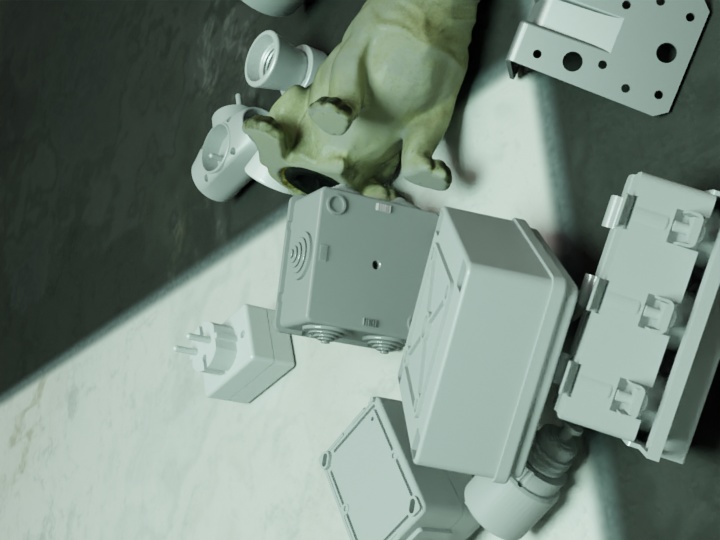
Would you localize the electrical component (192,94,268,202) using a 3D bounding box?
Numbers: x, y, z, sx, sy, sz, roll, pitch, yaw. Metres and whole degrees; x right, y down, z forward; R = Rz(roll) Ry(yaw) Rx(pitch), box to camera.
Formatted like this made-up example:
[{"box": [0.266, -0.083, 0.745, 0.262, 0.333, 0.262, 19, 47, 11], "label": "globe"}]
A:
[{"box": [-0.102, -0.109, 0.883, 0.077, 0.044, 0.079, -37, 50, 39], "label": "electrical component"}]

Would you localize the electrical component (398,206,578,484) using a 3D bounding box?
[{"box": [0.060, 0.034, 0.552, 0.108, 0.056, 0.108, -98, 20, -71], "label": "electrical component"}]

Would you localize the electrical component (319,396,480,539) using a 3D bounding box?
[{"box": [0.029, 0.130, 0.617, 0.061, 0.061, 0.096, -52, 42, 28], "label": "electrical component"}]

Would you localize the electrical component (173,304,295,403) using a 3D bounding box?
[{"box": [-0.100, 0.060, 0.794, 0.066, 0.077, 0.047, -40, 49, 37], "label": "electrical component"}]

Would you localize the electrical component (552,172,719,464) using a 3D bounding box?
[{"box": [0.136, 0.019, 0.504, 0.079, 0.063, 0.121, -26, -46, -85], "label": "electrical component"}]

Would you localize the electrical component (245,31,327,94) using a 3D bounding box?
[{"box": [-0.054, -0.154, 0.828, 0.045, 0.055, 0.045, -22, 61, 47], "label": "electrical component"}]

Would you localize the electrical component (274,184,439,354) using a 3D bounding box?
[{"box": [0.000, 0.000, 0.670, 0.048, 0.100, 0.099, -17, 64, 63], "label": "electrical component"}]

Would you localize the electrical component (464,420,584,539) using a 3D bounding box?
[{"box": [0.089, 0.107, 0.565, 0.078, 0.040, 0.040, -54, 42, 25], "label": "electrical component"}]

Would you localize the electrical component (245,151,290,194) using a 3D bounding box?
[{"box": [-0.057, -0.091, 0.819, 0.045, 0.045, 0.055, 43, 111, 50], "label": "electrical component"}]

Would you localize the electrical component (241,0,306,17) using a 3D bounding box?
[{"box": [-0.067, -0.261, 0.844, 0.060, 0.108, 0.108, -30, 55, 36], "label": "electrical component"}]
